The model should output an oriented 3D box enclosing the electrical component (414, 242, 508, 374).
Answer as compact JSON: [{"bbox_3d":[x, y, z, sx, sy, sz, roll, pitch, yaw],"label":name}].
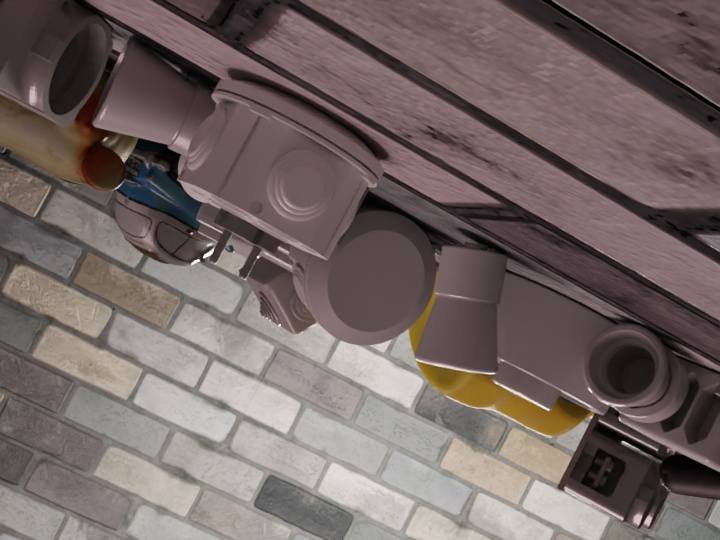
[{"bbox_3d":[0.055,0.018,0.564,0.044,0.065,0.044,10,179,0],"label":"electrical component"}]

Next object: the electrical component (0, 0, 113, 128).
[{"bbox_3d":[-0.152,-0.103,0.489,0.056,0.050,0.089,27,177,6],"label":"electrical component"}]

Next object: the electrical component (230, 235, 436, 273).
[{"bbox_3d":[-0.022,-0.019,0.716,0.109,0.056,0.109,29,177,-19],"label":"electrical component"}]

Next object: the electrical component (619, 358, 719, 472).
[{"bbox_3d":[0.203,0.088,0.620,0.077,0.047,0.066,30,176,-38],"label":"electrical component"}]

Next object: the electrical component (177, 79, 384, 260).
[{"bbox_3d":[-0.034,-0.043,0.460,0.080,0.051,0.080,28,177,2],"label":"electrical component"}]

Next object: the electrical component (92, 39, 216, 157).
[{"bbox_3d":[-0.086,-0.074,0.504,0.065,0.044,0.044,24,179,-19],"label":"electrical component"}]

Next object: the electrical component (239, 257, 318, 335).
[{"bbox_3d":[-0.036,0.004,0.826,0.048,0.100,0.100,63,166,-15],"label":"electrical component"}]

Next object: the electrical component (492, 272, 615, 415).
[{"bbox_3d":[0.112,0.050,0.655,0.108,0.060,0.108,28,177,1],"label":"electrical component"}]

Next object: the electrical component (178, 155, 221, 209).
[{"bbox_3d":[-0.084,-0.061,0.671,0.045,0.045,0.055,29,176,-30],"label":"electrical component"}]

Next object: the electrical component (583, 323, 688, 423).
[{"bbox_3d":[0.150,0.057,0.582,0.045,0.045,0.055,26,177,35],"label":"electrical component"}]

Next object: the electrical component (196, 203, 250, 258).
[{"bbox_3d":[-0.094,-0.044,0.886,0.062,0.061,0.096,28,177,3],"label":"electrical component"}]

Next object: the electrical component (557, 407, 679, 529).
[{"bbox_3d":[0.222,0.144,0.855,0.060,0.105,0.186,26,177,23],"label":"electrical component"}]

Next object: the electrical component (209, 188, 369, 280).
[{"bbox_3d":[-0.053,-0.033,0.570,0.083,0.075,0.047,29,177,-26],"label":"electrical component"}]

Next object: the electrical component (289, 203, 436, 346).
[{"bbox_3d":[0.000,0.000,0.633,0.080,0.080,0.051,29,-177,-27],"label":"electrical component"}]
